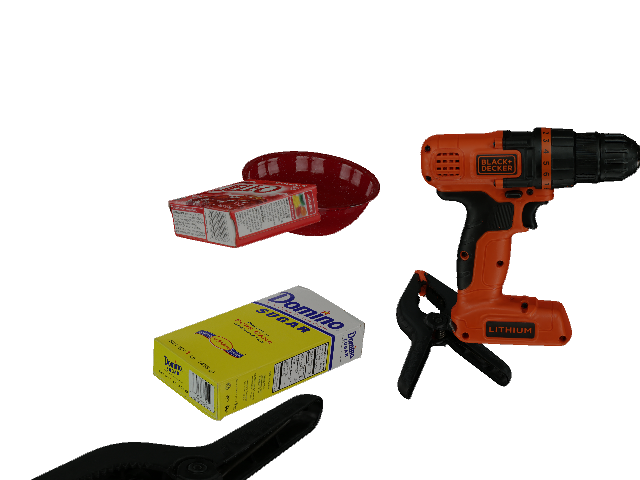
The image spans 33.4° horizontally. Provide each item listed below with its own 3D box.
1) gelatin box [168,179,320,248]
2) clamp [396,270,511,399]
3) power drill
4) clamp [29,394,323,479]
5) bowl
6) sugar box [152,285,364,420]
[{"bbox_3d":[-0.055,-0.022,0.759,0.073,0.030,0.089,-18,16,-33],"label":"gelatin box"},{"bbox_3d":[0.138,0.101,1.159,0.120,0.171,0.039,4,-44,-6],"label":"clamp"},{"bbox_3d":[0.181,-0.005,0.925,0.184,0.188,0.057,1,13,13],"label":"power drill"},{"bbox_3d":[-0.065,0.133,0.581,0.209,0.036,0.165,0,20,-14],"label":"clamp"},{"bbox_3d":[-0.014,-0.049,1.245,0.162,0.055,0.162,6,27,-3],"label":"bowl"},{"bbox_3d":[-0.053,0.097,0.966,0.175,0.048,0.093,-22,37,-39],"label":"sugar box"}]
